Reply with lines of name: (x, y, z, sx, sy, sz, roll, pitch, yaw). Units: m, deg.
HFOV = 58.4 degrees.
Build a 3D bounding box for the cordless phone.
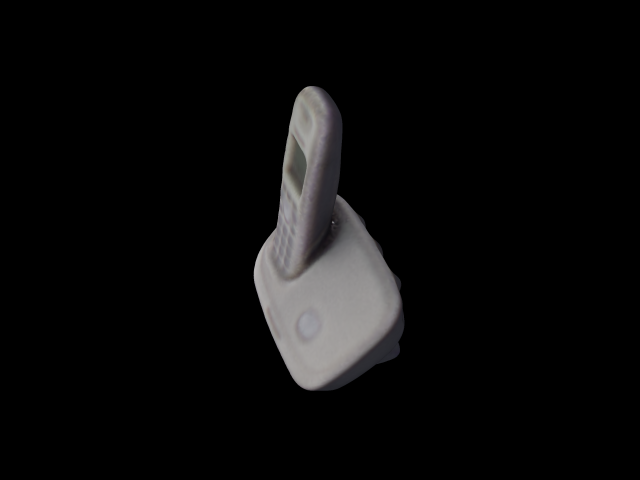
cordless phone: (0.004, 0.001, 0.400, 0.094, 0.185, 0.147, -17, 48, -16)
